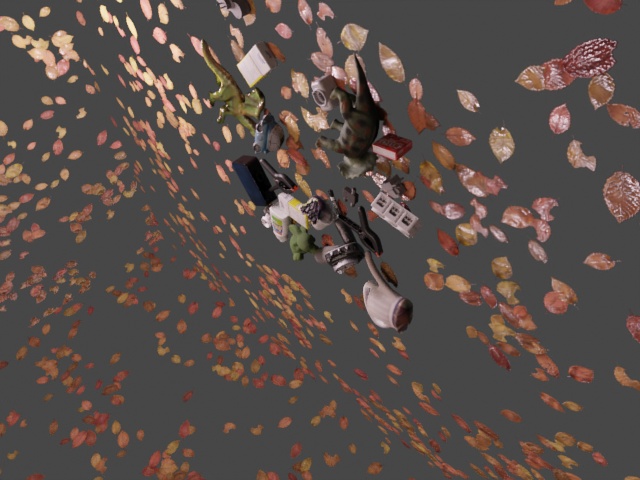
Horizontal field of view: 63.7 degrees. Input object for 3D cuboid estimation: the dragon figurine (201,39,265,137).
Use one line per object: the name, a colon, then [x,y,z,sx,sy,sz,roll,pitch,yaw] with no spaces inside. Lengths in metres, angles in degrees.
dragon figurine: [-0.300,-0.546,1.926,0.243,0.125,0.401,13,139,27]

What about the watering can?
watering can: [0.250,0.217,1.975,0.226,0.105,0.340,27,135,41]

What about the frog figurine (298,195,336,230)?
frog figurine: [0.006,-0.100,1.993,0.138,0.123,0.158,21,178,33]
